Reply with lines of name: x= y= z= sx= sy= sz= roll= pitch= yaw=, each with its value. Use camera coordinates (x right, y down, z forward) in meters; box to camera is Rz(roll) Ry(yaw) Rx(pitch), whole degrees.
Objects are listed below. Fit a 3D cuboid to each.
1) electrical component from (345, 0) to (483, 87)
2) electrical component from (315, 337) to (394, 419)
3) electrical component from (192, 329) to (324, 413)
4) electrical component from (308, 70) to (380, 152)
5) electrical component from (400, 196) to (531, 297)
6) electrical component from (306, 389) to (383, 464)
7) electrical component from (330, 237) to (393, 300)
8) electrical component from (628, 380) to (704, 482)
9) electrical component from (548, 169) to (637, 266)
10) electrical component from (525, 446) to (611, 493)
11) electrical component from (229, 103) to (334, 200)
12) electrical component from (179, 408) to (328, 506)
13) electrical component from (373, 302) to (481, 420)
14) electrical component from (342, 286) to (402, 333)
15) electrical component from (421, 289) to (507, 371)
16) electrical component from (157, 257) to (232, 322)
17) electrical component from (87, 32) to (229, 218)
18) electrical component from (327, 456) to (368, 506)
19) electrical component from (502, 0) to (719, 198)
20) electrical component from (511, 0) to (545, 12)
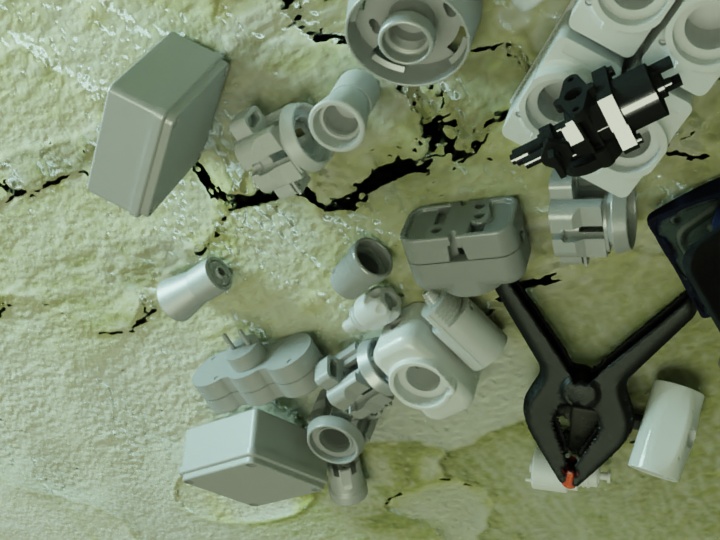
electrical component: x=0.037 y=-0.184 z=0.775 sx=0.099 sy=0.064 sz=0.099 roll=8 pitch=142 yaw=6
electrical component: x=0.007 y=0.097 z=0.991 sx=0.078 sy=0.058 sz=0.057 roll=31 pitch=130 yaw=-31
electrical component: x=-0.105 y=0.087 z=1.028 sx=0.138 sy=0.052 sz=0.073 roll=-15 pitch=120 yaw=29
electrical component: x=-0.009 y=-0.125 z=0.821 sx=0.044 sy=0.065 sz=0.044 roll=10 pitch=129 yaw=13
electrical component: x=0.088 y=-0.018 z=0.877 sx=0.095 sy=0.053 sz=0.059 roll=-5 pitch=124 yaw=23
electrical component: x=-0.018 y=0.150 z=1.043 sx=0.078 sy=0.057 sz=0.058 roll=-21 pitch=117 yaw=31
electrical component: x=0.000 y=0.000 z=0.932 sx=0.040 sy=0.040 sz=0.046 roll=37 pitch=135 yaw=-10
electrical component: x=0.267 y=0.142 z=0.929 sx=0.043 sy=0.077 sz=0.079 roll=15 pitch=170 yaw=28
electrical component: x=0.180 y=-0.041 z=0.824 sx=0.057 sy=0.058 sz=0.078 roll=0 pitch=126 yaw=23
electrical component: x=0.195 y=0.188 z=1.007 sx=0.078 sy=0.040 sz=0.040 roll=5 pitch=128 yaw=16
electrical component: x=-0.059 y=-0.100 z=0.864 sx=0.057 sy=0.058 sz=0.078 roll=-19 pitch=118 yaw=34
electrical component: x=-0.105 y=0.189 z=1.077 sx=0.109 sy=0.056 sz=0.109 roll=-21 pitch=143 yaw=36
electrical component: x=0.060 y=0.085 z=0.963 sx=0.054 sy=0.059 sz=0.095 roll=-30 pitch=112 yaw=35
electrical component: x=0.008 y=0.039 z=0.963 sx=0.035 sy=0.035 sz=0.061 roll=43 pitch=131 yaw=-15
electrical component: x=0.085 y=0.045 z=0.933 sx=0.081 sy=0.043 sz=0.043 roll=43 pitch=128 yaw=-15
electrical component: x=-0.151 y=0.015 z=0.998 sx=0.065 sy=0.044 sz=0.044 roll=-29 pitch=112 yaw=30
electrical component: x=-0.161 y=-0.116 z=0.855 sx=0.056 sy=0.108 sz=0.108 roll=27 pitch=131 yaw=2
electrical component: x=-0.014 y=0.211 z=1.101 sx=0.040 sy=0.040 sz=0.046 roll=2 pitch=122 yaw=18
electrical component: x=0.187 y=-0.148 z=0.735 sx=0.105 sy=0.060 sz=0.186 roll=28 pitch=130 yaw=-2
electrical component: x=0.105 y=-0.212 z=0.729 sx=0.078 sy=0.040 sz=0.040 roll=45 pitch=128 yaw=-16
